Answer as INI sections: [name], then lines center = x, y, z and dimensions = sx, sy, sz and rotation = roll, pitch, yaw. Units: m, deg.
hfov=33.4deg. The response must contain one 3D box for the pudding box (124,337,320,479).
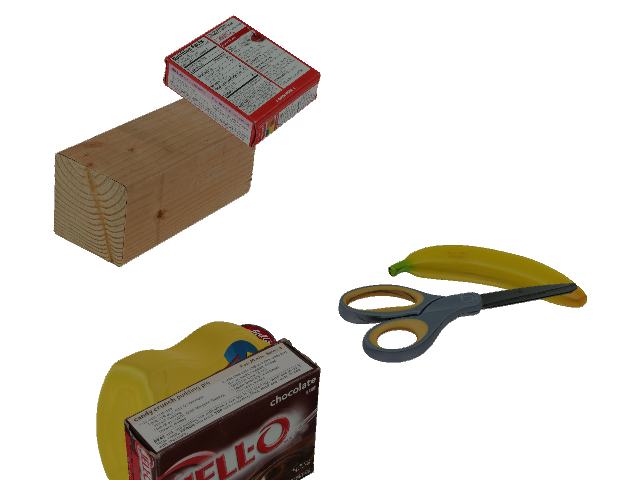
[pudding box]
center = -0.054, 0.118, 0.607
dimensions = 0.113, 0.090, 0.039
rotation = -27, 48, -33

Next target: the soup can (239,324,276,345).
[soup can]
center = -0.087, 0.140, 1.166
dimensions = 0.068, 0.068, 0.102
rotation = 0, 15, 9

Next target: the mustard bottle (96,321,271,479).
[mustard bottle]
center = -0.087, 0.114, 0.815
dimensions = 0.058, 0.096, 0.191
rotation = 11, 16, 28

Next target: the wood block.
[wood block]
center = -0.161, -0.066, 1.070
dimensions = 0.090, 0.091, 0.205
rotation = 25, 34, 23

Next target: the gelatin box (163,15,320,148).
[gelatin box]
center = -0.057, -0.116, 0.769
dimensions = 0.089, 0.030, 0.073
rotation = 36, 54, 18

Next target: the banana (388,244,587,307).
[banana]
center = 0.171, 0.035, 1.091
dimensions = 0.198, 0.037, 0.069
rotation = 7, 36, 11

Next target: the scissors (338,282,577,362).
[scissors]
center = 0.115, 0.064, 0.868
dimensions = 0.202, 0.016, 0.096
rotation = 1, 36, 2
